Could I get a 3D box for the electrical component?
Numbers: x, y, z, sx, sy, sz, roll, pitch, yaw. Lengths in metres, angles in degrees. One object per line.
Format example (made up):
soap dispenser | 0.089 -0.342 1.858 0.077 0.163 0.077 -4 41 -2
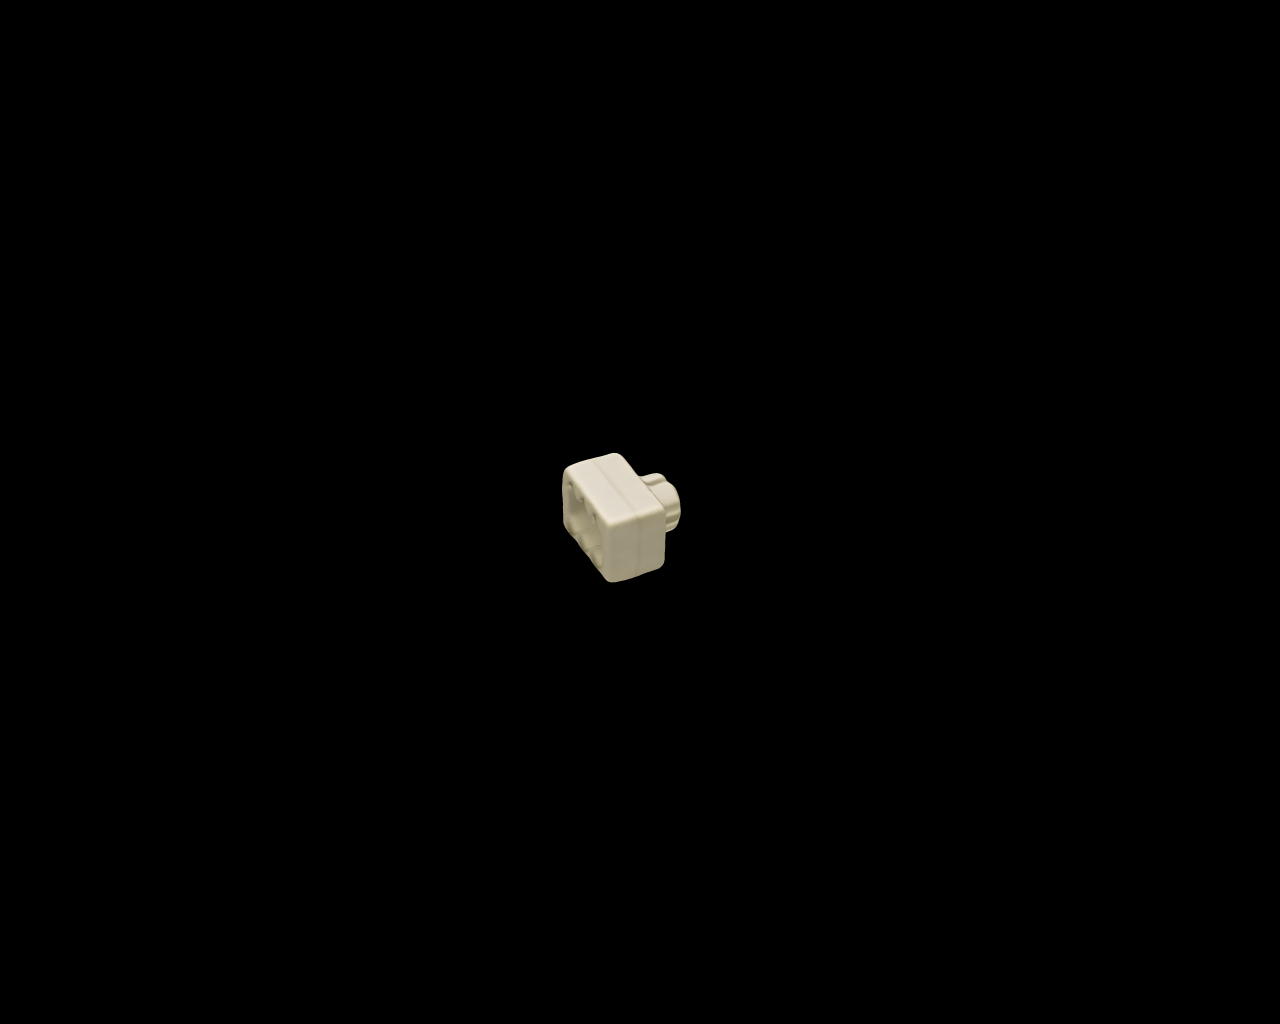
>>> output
electrical component | 0.001 -0.003 0.650 0.077 0.047 0.066 -17 41 -21
